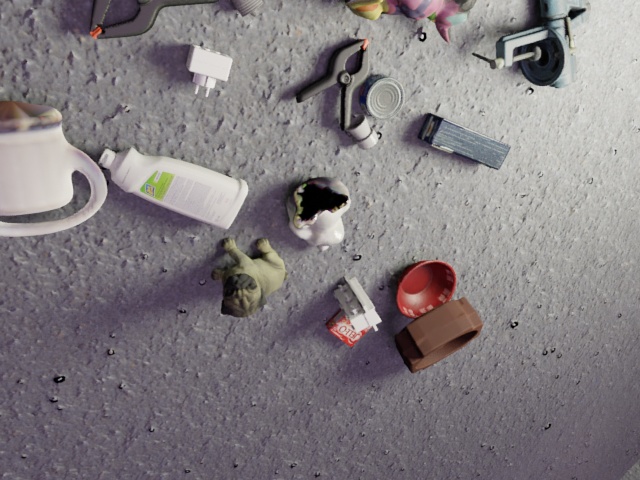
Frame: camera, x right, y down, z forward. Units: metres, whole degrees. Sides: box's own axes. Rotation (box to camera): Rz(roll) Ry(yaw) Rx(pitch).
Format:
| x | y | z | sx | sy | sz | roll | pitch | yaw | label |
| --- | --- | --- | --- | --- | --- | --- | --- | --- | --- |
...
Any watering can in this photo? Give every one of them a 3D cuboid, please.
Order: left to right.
| x | y | z | sx | sy | sz | roll | pitch | yaw | label |
| --- | --- | --- | --- | --- | --- | --- | --- | --- | --- |
| -0.521 | -0.104 | 0.799 | 0.348 | 0.106 | 0.220 | -5 | 115 | -19 | watering can |

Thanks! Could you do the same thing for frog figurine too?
| x | y | z | sx | sy | sz | roll | pitch | yaw | label |
| --- | --- | --- | --- | --- | --- | --- | --- | --- | --- |
| 0.003 | -0.053 | 1.052 | 0.138 | 0.124 | 0.157 | -44 | 159 | -6 | frog figurine |
